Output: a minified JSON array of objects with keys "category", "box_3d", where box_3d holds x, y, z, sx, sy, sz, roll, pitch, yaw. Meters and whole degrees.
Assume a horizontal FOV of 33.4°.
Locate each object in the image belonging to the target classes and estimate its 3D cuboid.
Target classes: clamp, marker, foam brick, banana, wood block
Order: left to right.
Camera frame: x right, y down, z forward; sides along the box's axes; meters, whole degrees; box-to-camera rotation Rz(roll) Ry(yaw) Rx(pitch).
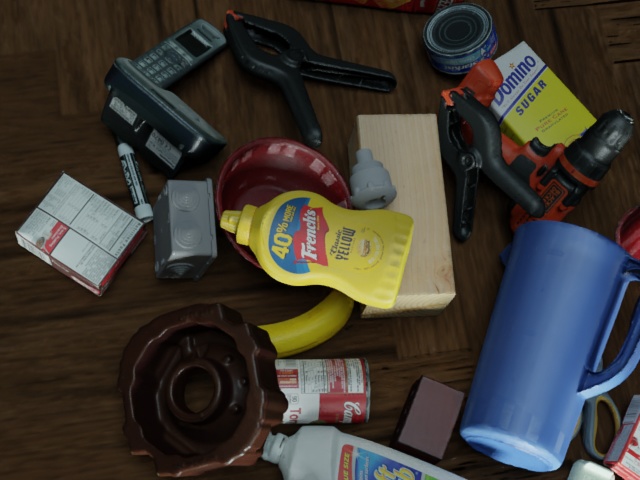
[{"category":"marker","box_3d":[-0.210,-0.077,1.190,0.020,0.020,0.121,-16,73,-12]},{"category":"banana","box_3d":[-0.040,0.093,1.141,0.197,0.037,0.070,-22,59,-14]},{"category":"clamp","box_3d":[-0.023,-0.203,1.237,0.210,0.036,0.164,42,50,19]},{"category":"wood block","box_3d":[0.086,-0.026,1.168,0.090,0.090,0.206,-2,71,-7]},{"category":"foam brick","box_3d":[0.112,0.189,1.113,0.051,0.053,0.078,23,69,2]},{"category":"clamp","box_3d":[0.180,-0.086,1.164,0.039,0.120,0.171,-25,103,-50]}]

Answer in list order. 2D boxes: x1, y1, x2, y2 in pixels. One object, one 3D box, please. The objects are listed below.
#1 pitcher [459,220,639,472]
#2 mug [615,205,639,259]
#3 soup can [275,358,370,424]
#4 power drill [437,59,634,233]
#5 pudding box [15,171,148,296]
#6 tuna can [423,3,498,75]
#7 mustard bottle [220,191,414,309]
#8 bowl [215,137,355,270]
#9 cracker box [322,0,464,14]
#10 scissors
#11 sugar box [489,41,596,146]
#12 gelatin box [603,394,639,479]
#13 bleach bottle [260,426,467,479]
[{"category":"pitcher","box_3d":[0.241,0.112,1.107,0.145,0.149,0.242,24,71,-5]},{"category":"mug","box_3d":[0.403,-0.010,1.201,0.117,0.081,0.093,4,70,-5]},{"category":"soup can","box_3d":[-0.003,0.156,1.104,0.102,0.068,0.068,0,70,-6]},{"category":"power drill","box_3d":[0.230,-0.114,1.185,0.188,0.185,0.057,46,29,16]},{"category":"pudding box","box_3d":[-0.256,-0.007,1.150,0.113,0.039,0.090,33,70,4]},{"category":"tuna can","box_3d":[0.166,-0.239,1.264,0.086,0.033,0.086,-10,56,14]},{"category":"mustard bottle","box_3d":[-0.007,0.001,1.077,0.191,0.058,0.096,14,79,6]},{"category":"bowl","box_3d":[-0.045,-0.028,1.160,0.162,0.055,0.162,9,67,-21]},{"category":"cracker box","box_3d":[0.072,-0.368,1.298,0.213,0.072,0.164,6,71,-5]},{"category":"scissors","box_3d":[0.282,0.141,1.169,0.096,0.016,0.202,-2,70,-7]},{"category":"sugar box","box_3d":[0.258,-0.141,1.251,0.093,0.048,0.176,-36,79,-16]},{"category":"gelatin box","box_3d":[0.351,0.220,1.133,0.073,0.030,0.089,35,70,-11]},{"category":"bleach bottle","box_3d":[0.058,0.260,1.078,0.251,0.068,0.102,21,69,4]}]
